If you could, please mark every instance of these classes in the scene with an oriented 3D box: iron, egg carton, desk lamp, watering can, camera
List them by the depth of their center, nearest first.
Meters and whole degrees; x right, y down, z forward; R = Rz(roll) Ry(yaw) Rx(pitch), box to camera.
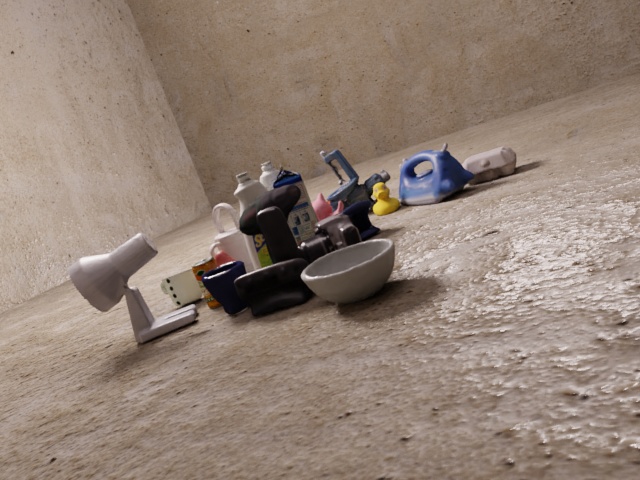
[{"bbox_3d":[-0.394,0.105,1.212,0.203,0.214,0.117,-22,11,-8],"label":"desk lamp"},{"bbox_3d":[0.012,0.005,1.264,0.137,0.101,0.143,-23,11,-13],"label":"camera"},{"bbox_3d":[-0.222,-0.008,1.510,0.100,0.194,0.173,-15,12,25],"label":"watering can"},{"bbox_3d":[0.455,-0.201,1.551,0.150,0.069,0.107,-15,12,26],"label":"egg carton"},{"bbox_3d":[0.282,-0.177,1.557,0.119,0.141,0.257,-27,13,-32],"label":"iron"}]

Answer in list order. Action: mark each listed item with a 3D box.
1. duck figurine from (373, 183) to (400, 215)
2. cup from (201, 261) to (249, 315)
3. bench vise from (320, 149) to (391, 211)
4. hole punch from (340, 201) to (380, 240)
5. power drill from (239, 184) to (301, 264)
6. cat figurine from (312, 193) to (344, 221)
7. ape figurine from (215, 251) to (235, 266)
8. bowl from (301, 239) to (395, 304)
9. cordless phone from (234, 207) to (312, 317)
[{"bbox_3d":[0.179,-0.122,1.626,0.077,0.086,0.104,-19,11,8],"label":"duck figurine"},{"bbox_3d":[-0.192,0.103,1.168,0.117,0.095,0.092,-11,14,42],"label":"cup"},{"bbox_3d":[0.097,-0.185,1.732,0.207,0.220,0.121,-22,11,-8],"label":"bench vise"},{"bbox_3d":[0.073,-0.041,1.403,0.109,0.091,0.100,-26,12,-28],"label":"hole punch"},{"bbox_3d":[-0.080,-0.004,1.186,0.076,0.208,0.228,-28,13,-35],"label":"power drill"},{"bbox_3d":[0.023,-0.075,1.599,0.127,0.118,0.067,-10,15,43],"label":"cat figurine"},{"bbox_3d":[-0.231,0.069,1.420,0.078,0.092,0.076,-26,12,-28],"label":"ape figurine"},{"bbox_3d":[0.057,0.061,0.964,0.167,0.075,0.167,-20,11,4],"label":"bowl"},{"bbox_3d":[-0.100,0.037,1.078,0.147,0.185,0.094,-19,11,7],"label":"cordless phone"}]
